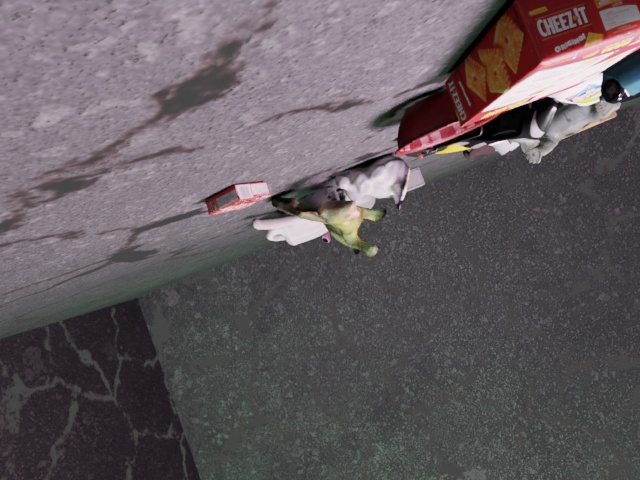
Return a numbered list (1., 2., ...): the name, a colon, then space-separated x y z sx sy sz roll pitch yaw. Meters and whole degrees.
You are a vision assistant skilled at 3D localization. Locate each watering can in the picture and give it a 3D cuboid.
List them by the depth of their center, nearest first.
1. watering can: -0.057 -0.052 1.453 0.224 0.105 0.346 -22 -8 6

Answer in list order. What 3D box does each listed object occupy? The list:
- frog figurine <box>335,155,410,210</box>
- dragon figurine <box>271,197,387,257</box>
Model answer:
1. frog figurine: 0.118 -0.139 1.164 0.159 0.122 0.137 15 3 5
2. dragon figurine: 0.004 -0.059 1.178 0.241 0.123 0.410 21 -6 -22
